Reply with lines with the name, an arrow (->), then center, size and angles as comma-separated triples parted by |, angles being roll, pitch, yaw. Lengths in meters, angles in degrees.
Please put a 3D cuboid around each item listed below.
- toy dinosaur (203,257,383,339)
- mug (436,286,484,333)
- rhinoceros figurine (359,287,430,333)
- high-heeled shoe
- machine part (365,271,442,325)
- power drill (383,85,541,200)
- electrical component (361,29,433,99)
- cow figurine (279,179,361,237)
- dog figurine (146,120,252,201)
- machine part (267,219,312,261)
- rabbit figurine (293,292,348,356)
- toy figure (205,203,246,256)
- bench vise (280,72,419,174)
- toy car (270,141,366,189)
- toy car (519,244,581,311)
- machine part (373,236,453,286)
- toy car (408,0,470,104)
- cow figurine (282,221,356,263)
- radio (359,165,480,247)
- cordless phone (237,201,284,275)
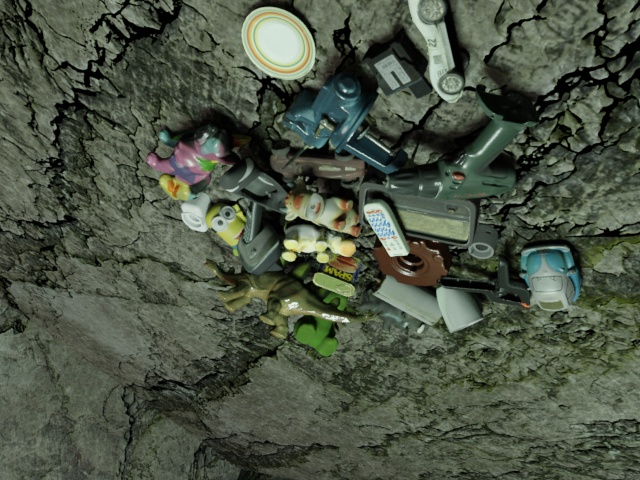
toy dinosaur -> -0.085, 0.135, 1.343 | 0.472, 0.198, 0.105 | 24, 155, 16
mug -> 0.324, 0.144, 1.234 | 0.107, 0.109, 0.081 | 65, 152, 15
rhinoceros figurine -> 0.191, 0.180, 1.375 | 0.190, 0.073, 0.112 | 30, 133, -6
high-heeled shoe -> -0.114, -0.091, 1.086 | 0.086, 0.249, 0.145 | -42, 90, 16
machine part -> 0.214, 0.135, 1.293 | 0.243, 0.079, 0.079 | 28, 144, -6
power drill -> 0.238, -0.142, 0.867 | 0.232, 0.086, 0.207 | 3, 135, -19
electrical component -> 0.130, -0.264, 0.853 | 0.075, 0.048, 0.119 | -13, 129, 41
cow figurine -> 0.005, -0.065, 1.091 | 0.127, 0.085, 0.195 | 17, -177, 26
dog figurine -> -0.242, -0.167, 1.134 | 0.219, 0.108, 0.191 | 1, 138, 23
machine part -> -0.081, -0.002, 1.305 | 0.139, 0.039, 0.084 | 26, 142, 17
rabbit figurine -> 0.017, 0.201, 1.441 | 0.121, 0.170, 0.159 | 35, -176, -13
toy figure -> -0.205, -0.015, 1.323 | 0.089, 0.082, 0.180 | -14, 132, 47
bench vise -> 0.055, -0.182, 0.943 | 0.240, 0.129, 0.223 | 33, 146, -7
toy car -> -0.008, -0.147, 1.076 | 0.202, 0.053, 0.089 | 10, 139, 20
toy car -> 0.462, 0.088, 1.077 | 0.109, 0.103, 0.161 | -5, 134, 34
machine part -> 0.204, 0.035, 1.189 | 0.179, 0.056, 0.179 | 15, 145, 11
toy car -> 0.173, -0.291, 0.772 | 0.056, 0.073, 0.201 | -4, 136, 27
cow figurine -> -0.002, -0.002, 1.236 | 0.167, 0.098, 0.068 | 2, 135, -2
radio -> 0.192, -0.072, 1.042 | 0.230, 0.073, 0.131 | 11, 143, 15
cordless phone -> -0.132, -0.029, 1.203 | 0.089, 0.147, 0.184 | -4, 118, -20
